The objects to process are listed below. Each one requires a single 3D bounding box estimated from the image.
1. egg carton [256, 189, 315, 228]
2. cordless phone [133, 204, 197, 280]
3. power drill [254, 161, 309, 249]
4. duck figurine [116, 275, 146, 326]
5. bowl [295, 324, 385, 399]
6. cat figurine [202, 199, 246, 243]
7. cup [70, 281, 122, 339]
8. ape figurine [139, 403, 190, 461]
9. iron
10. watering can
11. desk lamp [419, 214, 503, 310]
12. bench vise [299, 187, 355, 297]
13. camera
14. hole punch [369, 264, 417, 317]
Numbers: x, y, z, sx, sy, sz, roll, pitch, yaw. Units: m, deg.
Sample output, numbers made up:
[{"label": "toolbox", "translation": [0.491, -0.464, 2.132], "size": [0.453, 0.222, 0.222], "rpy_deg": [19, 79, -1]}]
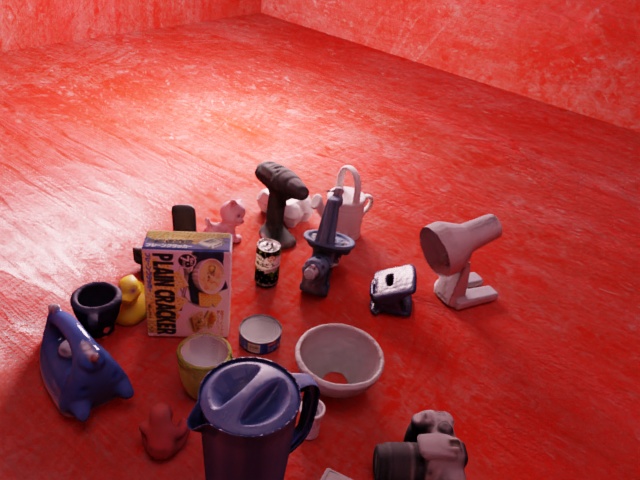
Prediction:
[{"label": "egg carton", "translation": [-0.092, -0.096, 1.542], "size": [0.150, 0.069, 0.107], "rpy_deg": [29, 39, 29]}, {"label": "cordless phone", "translation": [-0.334, -0.005, 1.251], "size": [0.148, 0.185, 0.094], "rpy_deg": [0, 34, -11]}, {"label": "power drill", "translation": [-0.095, -0.087, 1.402], "size": [0.076, 0.208, 0.228], "rpy_deg": [-13, 39, -28]}, {"label": "duck figurine", "translation": [-0.383, 0.110, 1.160], "size": [0.077, 0.086, 0.104], "rpy_deg": [6, 34, -2]}, {"label": "bowl", "translation": [0.033, 0.237, 1.065], "size": [0.167, 0.075, 0.167], "rpy_deg": [6, 34, -3]}, {"label": "cat figurine", "translation": [-0.231, -0.050, 1.400], "size": [0.128, 0.118, 0.067], "rpy_deg": [-25, 45, -39]}, {"label": "cup", "translation": [-0.421, 0.148, 1.086], "size": [0.092, 0.095, 0.117], "rpy_deg": [-2, 35, -15]}, {"label": "ape figurine", "translation": [-0.248, 0.295, 0.905], "size": [0.077, 0.092, 0.076], "rpy_deg": [10, 34, 4]}, {"label": "iron", "translation": [-0.427, 0.184, 0.989], "size": [0.119, 0.141, 0.257], "rpy_deg": [-23, 44, -38]}, {"label": "watering can", "translation": [0.061, -0.095, 1.460], "size": [0.100, 0.194, 0.173], "rpy_deg": [30, 39, 30]}, {"label": "desk lamp", "translation": [0.317, 0.044, 1.287], "size": [0.204, 0.213, 0.117], "rpy_deg": [-10, 37, -25]}, {"label": "bench vise", "translation": [0.024, 0.006, 1.277], "size": [0.121, 0.220, 0.207], "rpy_deg": [5, 34, -3]}, {"label": "camera", "translation": [0.155, 0.340, 0.913], "size": [0.137, 0.101, 0.143], "rpy_deg": [4, 34, -5]}, {"label": "hole punch", "translation": [0.161, 0.107, 1.271], "size": [0.101, 0.091, 0.108], "rpy_deg": [9, 34, 2]}]
